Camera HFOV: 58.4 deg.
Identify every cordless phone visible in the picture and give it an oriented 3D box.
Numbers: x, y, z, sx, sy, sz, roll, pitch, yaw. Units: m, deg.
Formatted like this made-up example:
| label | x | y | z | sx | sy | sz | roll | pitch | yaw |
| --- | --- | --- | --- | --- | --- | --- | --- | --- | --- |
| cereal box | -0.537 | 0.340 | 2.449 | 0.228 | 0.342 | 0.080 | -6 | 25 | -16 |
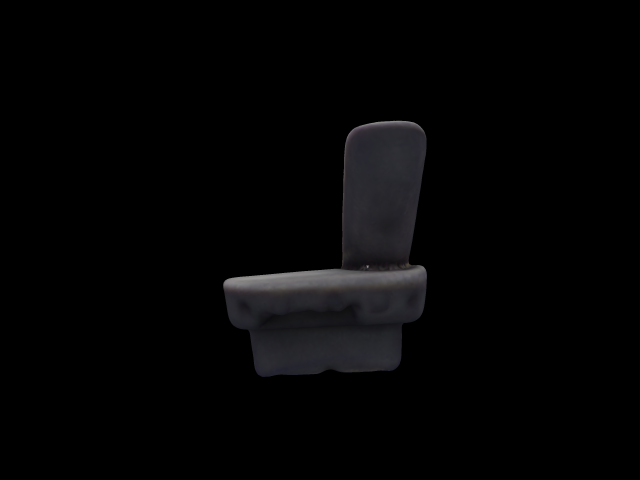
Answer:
| label | x | y | z | sx | sy | sz | roll | pitch | yaw |
| --- | --- | --- | --- | --- | --- | --- | --- | --- | --- |
| cordless phone | 0.004 | 0.001 | 0.400 | 0.147 | 0.185 | 0.094 | -6 | 36 | -7 |
